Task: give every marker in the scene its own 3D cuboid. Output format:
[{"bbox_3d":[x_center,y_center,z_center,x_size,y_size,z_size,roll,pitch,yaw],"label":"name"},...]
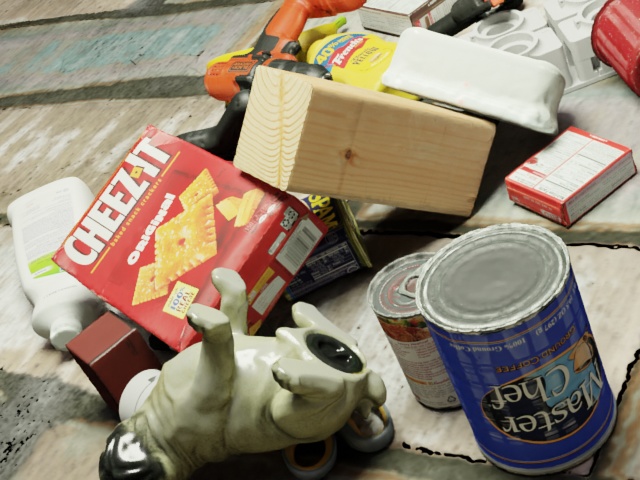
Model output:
[{"bbox_3d":[-0.108,0.094,0.959,0.121,0.020,0.020,2,43,35],"label":"marker"}]

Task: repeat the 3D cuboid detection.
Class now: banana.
[{"bbox_3d":[-0.059,-0.237,1.366,0.198,0.037,0.069,-15,17,15],"label":"banana"}]

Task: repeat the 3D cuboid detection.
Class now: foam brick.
[{"bbox_3d":[-0.173,0.111,0.929,0.053,0.078,0.051,-40,34,-21],"label":"foam brick"}]

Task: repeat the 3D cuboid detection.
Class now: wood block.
[{"bbox_3d":[0.042,-0.084,0.933,0.205,0.091,0.090,7,14,-37],"label":"wood block"}]

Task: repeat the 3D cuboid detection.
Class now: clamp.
[{"bbox_3d":[-0.100,-0.105,1.138,0.210,0.164,0.036,-14,71,29],"label":"clamp"},{"bbox_3d":[0.170,-0.254,1.178,0.120,0.039,0.171,-30,-2,11],"label":"clamp"}]

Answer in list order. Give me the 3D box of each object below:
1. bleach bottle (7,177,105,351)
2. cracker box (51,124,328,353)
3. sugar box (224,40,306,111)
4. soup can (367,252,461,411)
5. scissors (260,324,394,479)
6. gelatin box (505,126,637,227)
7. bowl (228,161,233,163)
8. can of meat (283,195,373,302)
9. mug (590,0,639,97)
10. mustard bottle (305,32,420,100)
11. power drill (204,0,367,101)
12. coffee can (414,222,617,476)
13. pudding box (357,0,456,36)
[{"bbox_3d":[-0.277,0.031,1.121,0.102,0.068,0.251,-26,36,3],"label":"bleach bottle"},{"bbox_3d":[-0.123,0.004,0.955,0.214,0.072,0.164,28,79,40],"label":"cracker box"},{"bbox_3d":[-0.063,-0.168,1.262,0.093,0.048,0.176,-17,38,14],"label":"sugar box"},{"bbox_3d":[0.084,0.069,0.792,0.068,0.102,0.068,-18,35,13],"label":"soup can"},{"bbox_3d":[-0.022,0.130,0.858,0.096,0.016,0.202,-41,36,-21],"label":"scissors"},{"bbox_3d":[0.219,-0.056,0.937,0.089,0.030,0.073,-37,37,-16],"label":"gelatin box"},{"bbox_3d":[-0.117,-0.034,1.108,0.162,0.055,0.162,-18,34,12],"label":"bowl"},{"bbox_3d":[-0.007,0.001,0.987,0.084,0.057,0.102,-26,33,6],"label":"can of meat"},{"bbox_3d":[0.322,-0.180,0.998,0.117,0.093,0.081,6,36,-17],"label":"mug"},{"bbox_3d":[0.042,-0.197,1.220,0.096,0.058,0.192,-41,36,-15],"label":"mustard bottle"},{"bbox_3d":[-0.024,-0.227,1.206,0.185,0.057,0.187,10,55,42],"label":"power drill"},{"bbox_3d":[0.134,0.074,0.717,0.103,0.140,0.103,-17,35,12],"label":"coffee can"},{"bbox_3d":[0.112,-0.292,1.321,0.090,0.039,0.114,-39,34,-18],"label":"pudding box"}]
